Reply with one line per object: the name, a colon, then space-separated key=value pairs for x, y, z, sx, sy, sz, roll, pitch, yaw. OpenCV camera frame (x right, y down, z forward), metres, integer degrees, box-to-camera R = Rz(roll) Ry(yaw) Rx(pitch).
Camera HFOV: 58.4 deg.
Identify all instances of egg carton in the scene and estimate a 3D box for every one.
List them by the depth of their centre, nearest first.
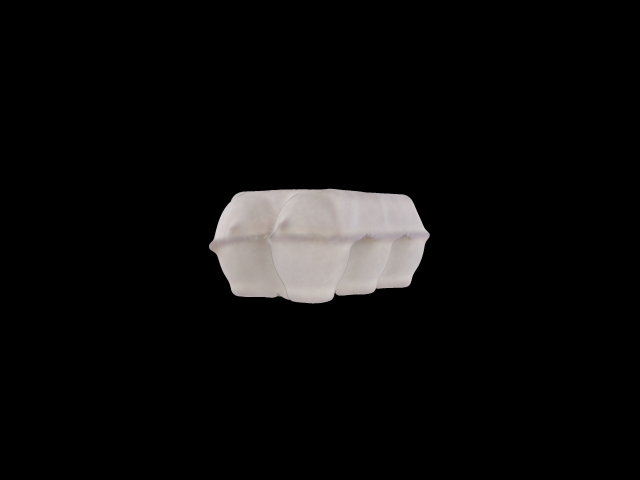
egg carton: x=0.004 y=0.001 z=0.400 sx=0.107 sy=0.069 sz=0.151 roll=2 pitch=3 yaw=36
